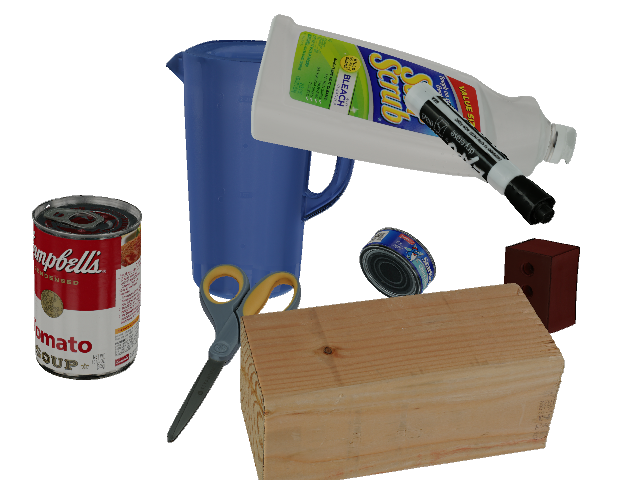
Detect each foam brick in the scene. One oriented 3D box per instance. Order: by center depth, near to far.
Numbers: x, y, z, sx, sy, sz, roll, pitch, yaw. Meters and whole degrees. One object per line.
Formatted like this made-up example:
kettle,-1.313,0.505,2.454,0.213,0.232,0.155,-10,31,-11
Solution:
foam brick,0.207,0.042,1.004,0.053,0.078,0.051,13,20,41

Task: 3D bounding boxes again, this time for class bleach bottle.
bleach bottle,0.076,-0.105,0.846,0.251,0.102,0.068,11,-25,2

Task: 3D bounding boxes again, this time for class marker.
marker,0.089,-0.050,0.603,0.020,0.020,0.121,0,38,-42

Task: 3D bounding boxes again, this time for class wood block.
wood block,0.052,0.100,0.751,0.206,0.090,0.091,-6,36,-12

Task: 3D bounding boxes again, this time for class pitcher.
pitcher,-0.059,-0.069,1.033,0.144,0.243,0.149,-11,23,-33

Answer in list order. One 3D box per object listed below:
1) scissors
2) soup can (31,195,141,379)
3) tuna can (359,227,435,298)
scissors,-0.093,0.081,0.885,0.096,0.016,0.201,26,46,25
soup can,-0.151,0.030,0.689,0.068,0.102,0.068,5,22,-2
tuna can,0.088,0.029,1.226,0.086,0.086,0.033,0,37,46
